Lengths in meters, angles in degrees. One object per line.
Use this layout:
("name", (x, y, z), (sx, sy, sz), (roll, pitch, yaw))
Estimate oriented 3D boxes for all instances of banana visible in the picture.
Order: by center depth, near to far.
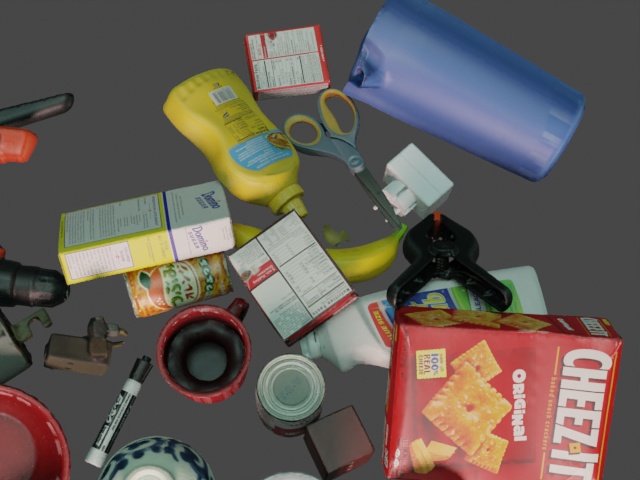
("banana", (-0.003, 0.015, 1.138), (0.197, 0.037, 0.069), (1, 49, -3))

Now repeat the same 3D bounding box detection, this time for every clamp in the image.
("clamp", (0.116, 0.023, 1.082), (0.120, 0.171, 0.039), (2, 116, -10))
("clamp", (-0.399, -0.137, 1.170), (0.164, 0.036, 0.210), (43, 79, 6))

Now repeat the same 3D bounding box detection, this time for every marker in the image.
("marker", (-0.203, 0.173, 1.088), (0.020, 0.020, 0.121), (24, 73, 6))

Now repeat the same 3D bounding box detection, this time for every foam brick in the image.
("foam brick", (0.018, 0.202, 1.054), (0.053, 0.078, 0.051), (-24, 73, -9))

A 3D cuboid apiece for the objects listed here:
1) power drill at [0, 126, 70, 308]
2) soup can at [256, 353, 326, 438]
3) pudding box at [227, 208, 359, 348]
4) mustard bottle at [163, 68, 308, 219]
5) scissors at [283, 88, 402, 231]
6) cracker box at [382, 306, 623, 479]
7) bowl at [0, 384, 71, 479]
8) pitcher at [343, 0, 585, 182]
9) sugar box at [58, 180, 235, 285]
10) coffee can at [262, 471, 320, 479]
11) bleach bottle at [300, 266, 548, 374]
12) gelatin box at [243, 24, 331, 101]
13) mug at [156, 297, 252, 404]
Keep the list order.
("power drill", (-0.344, -0.025, 1.112), (0.184, 0.057, 0.187), (7, 83, -6))
("soup can", (-0.029, 0.154, 1.055), (0.068, 0.102, 0.068), (1, 72, -2))
("pudding box", (-0.028, 0.038, 1.084), (0.090, 0.039, 0.113), (-35, 74, -2))
("mustard bottle", (-0.078, -0.095, 1.150), (0.096, 0.058, 0.192), (-28, 73, -43))
("scissors", (0.018, -0.081, 1.154), (0.096, 0.016, 0.202), (-16, 58, 2))
("cracker box", (0.173, 0.155, 1.040), (0.213, 0.072, 0.164), (4, 105, 0))
("bowl", (-0.324, 0.216, 1.038), (0.162, 0.055, 0.162), (0, 90, -10))
("pitcher", (0.160, -0.170, 1.160), (0.243, 0.145, 0.149), (29, 86, 3))
("sugar box", (-0.180, -0.009, 1.110), (0.176, 0.048, 0.093), (-10, 30, -6))
("coffee can", (-0.028, 0.275, 0.997), (0.103, 0.140, 0.103), (0, 72, -2))
("bleach bottle", (0.105, 0.096, 1.100), (0.250, 0.068, 0.102), (-10, 73, -2))
("gelatin box", (-0.038, -0.200, 1.207), (0.089, 0.030, 0.073), (-9, 74, -5))
("mug", (-0.108, 0.109, 1.078), (0.093, 0.081, 0.117), (29, 74, 7))
